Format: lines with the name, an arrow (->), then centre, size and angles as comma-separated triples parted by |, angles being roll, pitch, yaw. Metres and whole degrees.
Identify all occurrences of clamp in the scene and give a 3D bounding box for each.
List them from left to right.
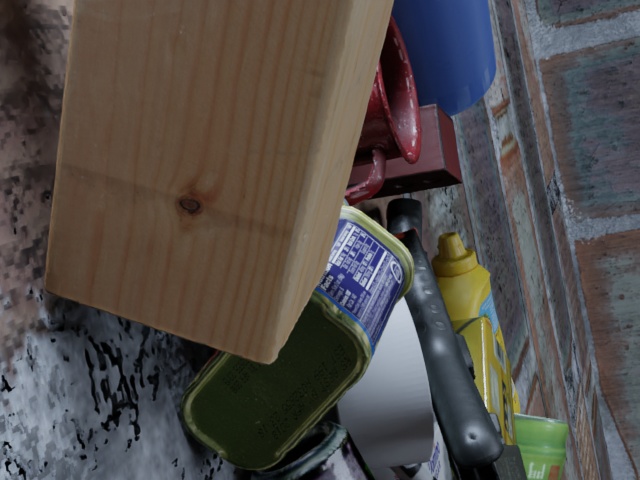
clamp -> 0.062, 0.016, 0.785 | 0.171, 0.039, 0.120 | -88, -175, -46
clamp -> 0.075, 0.084, 0.633 | 0.164, 0.036, 0.210 | 71, 2, -45

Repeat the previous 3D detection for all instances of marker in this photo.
marker -> 0.045, 0.131, 0.663 | 0.121, 0.020, 0.020 | 49, 29, -18

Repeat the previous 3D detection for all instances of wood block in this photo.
wood block -> -0.027, -0.075, 0.363 | 0.090, 0.091, 0.206 | -60, 166, -62

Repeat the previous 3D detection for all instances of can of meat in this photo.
can of meat -> -0.010, 0.045, 0.482 | 0.057, 0.102, 0.083 | 38, 29, -3

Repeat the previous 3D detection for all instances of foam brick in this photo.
foam brick -> 0.059, -0.064, 0.789 | 0.053, 0.078, 0.051 | 18, 64, -68

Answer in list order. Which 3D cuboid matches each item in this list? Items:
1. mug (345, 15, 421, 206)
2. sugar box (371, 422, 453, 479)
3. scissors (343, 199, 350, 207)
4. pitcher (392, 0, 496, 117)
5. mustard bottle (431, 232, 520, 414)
mug -> 0.010, -0.072, 0.629 | 0.093, 0.082, 0.117 | 46, 37, -60
sugar box -> 0.074, 0.224, 0.736 | 0.093, 0.048, 0.176 | -15, 91, -72
scissors -> -0.025, -0.062, 0.571 | 0.096, 0.016, 0.202 | 7, 72, -41
pitcher -> 0.057, -0.216, 0.810 | 0.243, 0.145, 0.149 | 68, 33, -44
mustard bottle -> 0.139, 0.085, 0.987 | 0.096, 0.058, 0.191 | -46, 125, -62
